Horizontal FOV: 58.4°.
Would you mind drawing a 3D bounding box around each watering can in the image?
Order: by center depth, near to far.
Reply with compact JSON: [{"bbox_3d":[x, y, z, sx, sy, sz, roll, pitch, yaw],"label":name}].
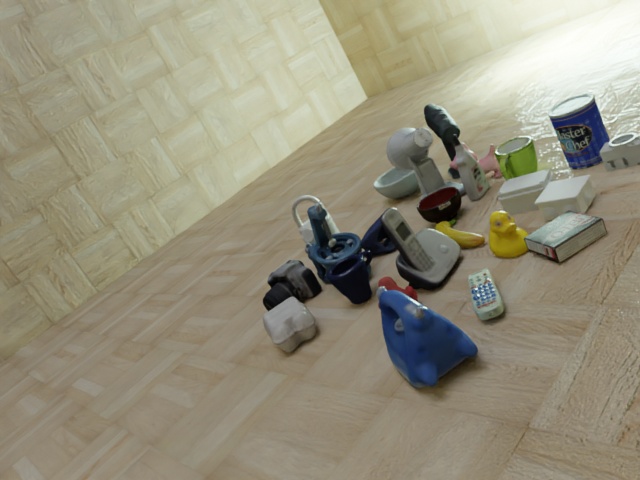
[{"bbox_3d":[-0.008,-0.034,1.596,0.101,0.194,0.172,-30,18,-1],"label":"watering can"}]

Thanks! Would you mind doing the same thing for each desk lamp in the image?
[{"bbox_3d":[0.289,-0.213,1.585,0.118,0.214,0.202,-33,18,-9],"label":"desk lamp"}]

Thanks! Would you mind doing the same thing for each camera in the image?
[{"bbox_3d":[-0.093,0.121,1.457,0.137,0.101,0.142,-41,21,-32],"label":"camera"}]

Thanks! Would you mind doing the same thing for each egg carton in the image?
[{"bbox_3d":[-0.068,0.188,1.286,0.107,0.069,0.150,-33,18,-10],"label":"egg carton"}]

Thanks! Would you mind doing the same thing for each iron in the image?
[{"bbox_3d":[0.146,0.138,0.963,0.119,0.142,0.257,-33,18,-10],"label":"iron"}]

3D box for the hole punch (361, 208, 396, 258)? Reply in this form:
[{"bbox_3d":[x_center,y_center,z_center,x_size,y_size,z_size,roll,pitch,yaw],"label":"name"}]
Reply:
[{"bbox_3d":[0.150,-0.018,1.473,0.100,0.091,0.109,-17,22,36],"label":"hole punch"}]

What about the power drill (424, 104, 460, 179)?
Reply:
[{"bbox_3d":[0.374,-0.292,1.676,0.075,0.209,0.229,-28,18,8],"label":"power drill"}]

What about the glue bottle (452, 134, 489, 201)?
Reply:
[{"bbox_3d":[0.373,-0.190,1.454,0.037,0.173,0.078,-12,25,44],"label":"glue bottle"}]

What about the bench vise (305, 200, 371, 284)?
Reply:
[{"bbox_3d":[0.007,0.012,1.403,0.206,0.220,0.122,-13,24,42],"label":"bench vise"}]

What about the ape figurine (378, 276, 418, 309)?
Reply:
[{"bbox_3d":[0.146,0.110,1.123,0.077,0.092,0.076,-23,19,20],"label":"ape figurine"}]

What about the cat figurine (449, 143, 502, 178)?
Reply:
[{"bbox_3d":[0.415,-0.209,1.533,0.127,0.118,0.067,-24,19,19],"label":"cat figurine"}]

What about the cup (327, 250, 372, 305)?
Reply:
[{"bbox_3d":[0.084,0.087,1.280,0.118,0.095,0.091,-37,19,-22],"label":"cup"}]

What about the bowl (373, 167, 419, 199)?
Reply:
[{"bbox_3d":[0.253,-0.176,1.770,0.167,0.075,0.167,-27,18,10],"label":"bowl"}]

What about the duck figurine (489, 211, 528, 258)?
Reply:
[{"bbox_3d":[0.366,-0.020,1.142,0.077,0.086,0.104,-31,18,-2],"label":"duck figurine"}]

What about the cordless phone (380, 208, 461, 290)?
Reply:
[{"bbox_3d":[0.203,-0.002,1.187,0.093,0.185,0.148,-12,25,43],"label":"cordless phone"}]
